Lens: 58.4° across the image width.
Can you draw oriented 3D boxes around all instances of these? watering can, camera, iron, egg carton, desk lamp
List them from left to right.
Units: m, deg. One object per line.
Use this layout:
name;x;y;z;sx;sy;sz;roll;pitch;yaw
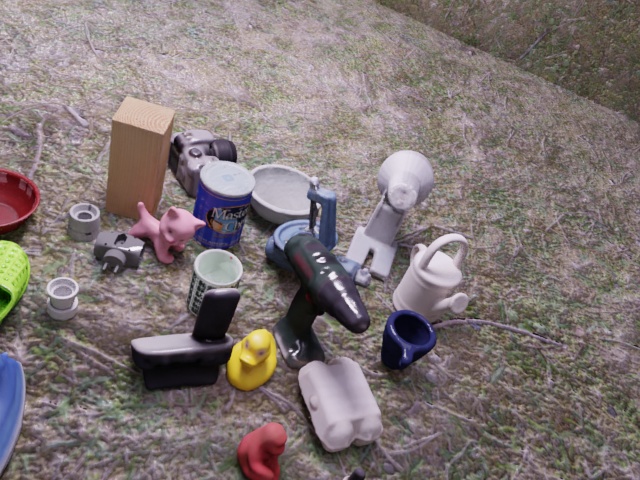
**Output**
iron;-0.423;0.210;0.671;0.119;0.141;0.258;17;39;-7
camera;-0.242;-0.179;1.234;0.137;0.101;0.143;-12;50;-35
egg carton;0.029;0.253;0.891;0.107;0.069;0.150;-3;45;-27
desk lamp;0.153;-0.062;1.196;0.118;0.213;0.203;23;39;1
watering can;0.225;0.070;1.094;0.101;0.194;0.172;-19;54;-39

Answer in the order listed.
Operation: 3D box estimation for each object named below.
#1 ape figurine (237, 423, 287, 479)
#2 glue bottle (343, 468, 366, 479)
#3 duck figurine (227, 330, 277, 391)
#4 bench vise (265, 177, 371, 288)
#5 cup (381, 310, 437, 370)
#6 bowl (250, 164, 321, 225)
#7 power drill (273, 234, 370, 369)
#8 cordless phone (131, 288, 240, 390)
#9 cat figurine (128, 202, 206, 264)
ape figurine;-0.072;0.286;0.788;0.076;0.092;0.078;34;40;14
glue bottle;0.024;0.332;0.716;0.037;0.173;0.078;-9;48;-32
duck figurine;-0.101;0.175;0.906;0.077;0.086;0.105;28;39;7
bench vise;0.013;-0.003;1.057;0.207;0.219;0.121;22;39;-1
cup;0.143;0.193;0.994;0.091;0.095;0.118;21;39;-1
bowl;-0.082;-0.084;1.221;0.167;0.074;0.167;13;40;-11
power drill;-0.006;0.111;0.927;0.076;0.208;0.229;-5;46;-29
cordless phone;-0.194;0.129;0.836;0.148;0.185;0.094;-3;45;-28
cat figurine;-0.276;-0.025;1.029;0.127;0.117;0.067;26;39;5
